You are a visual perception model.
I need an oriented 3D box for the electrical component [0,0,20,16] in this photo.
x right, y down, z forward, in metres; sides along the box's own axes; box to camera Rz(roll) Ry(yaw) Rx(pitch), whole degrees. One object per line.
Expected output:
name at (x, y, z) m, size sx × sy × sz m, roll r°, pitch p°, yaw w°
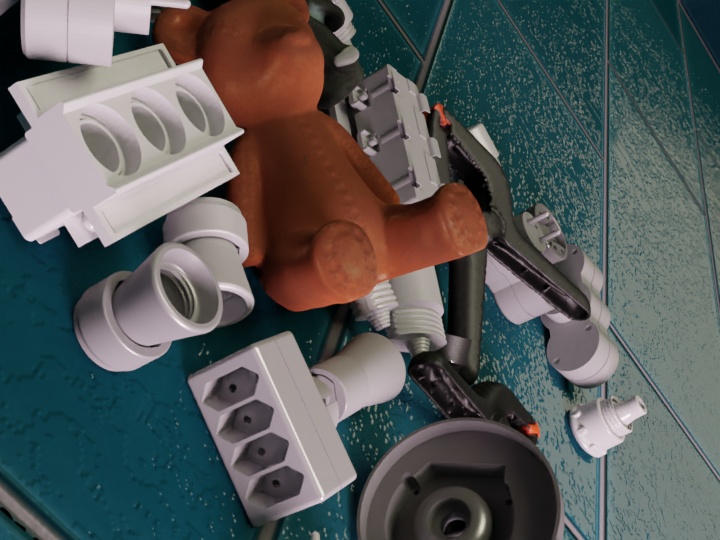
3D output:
electrical component at (-0.194, -0.157, 0.494) m, size 0.066 × 0.047 × 0.076 m, roll 31°, pitch 41°, yaw -46°

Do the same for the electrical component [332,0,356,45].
electrical component at (-0.024, -0.181, 0.808) m, size 0.062 × 0.048 × 0.048 m, roll 56°, pitch 28°, yaw -26°

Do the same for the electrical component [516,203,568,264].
electrical component at (0.152, -0.025, 0.964) m, size 0.055 × 0.047 × 0.055 m, roll 40°, pitch 36°, yaw -37°

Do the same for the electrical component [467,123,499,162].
electrical component at (0.105, -0.093, 0.952) m, size 0.078 × 0.040 × 0.040 m, roll 61°, pitch 28°, yaw -5°

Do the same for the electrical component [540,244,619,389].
electrical component at (0.185, 0.032, 0.966) m, size 0.074 × 0.052 × 0.138 m, roll 39°, pitch 37°, yaw -38°

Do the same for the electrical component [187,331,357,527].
electrical component at (-0.036, 0.077, 0.559) m, size 0.076 × 0.047 × 0.083 m, roll -17°, pitch 81°, yaw -62°

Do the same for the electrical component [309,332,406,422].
electrical component at (-0.007, 0.065, 0.625) m, size 0.065 × 0.044 × 0.044 m, roll -21°, pitch 85°, yaw -57°

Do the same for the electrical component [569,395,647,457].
electrical component at (0.214, 0.128, 0.920) m, size 0.048 × 0.062 × 0.048 m, roll 41°, pitch 30°, yaw -30°

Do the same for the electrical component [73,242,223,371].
electrical component at (-0.098, 0.018, 0.496) m, size 0.045 × 0.055 × 0.045 m, roll 40°, pitch 36°, yaw -37°

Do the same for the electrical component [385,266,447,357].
electrical component at (0.034, 0.023, 0.727) m, size 0.043 × 0.043 × 0.081 m, roll 27°, pitch 45°, yaw -48°

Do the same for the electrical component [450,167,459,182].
electrical component at (0.064, -0.087, 0.878) m, size 0.044 × 0.044 × 0.065 m, roll 44°, pitch 38°, yaw -32°

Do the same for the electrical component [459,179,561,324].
electrical component at (0.131, -0.024, 0.899) m, size 0.138 × 0.074 × 0.052 m, roll 54°, pitch 29°, yaw -16°

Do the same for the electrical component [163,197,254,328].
electrical component at (-0.079, -0.004, 0.558) m, size 0.045 × 0.045 × 0.055 m, roll 30°, pitch 42°, yaw -46°

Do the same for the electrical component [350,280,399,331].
electrical component at (0.000, 0.000, 0.690) m, size 0.043 × 0.043 × 0.081 m, roll -6°, pitch 71°, yaw -61°

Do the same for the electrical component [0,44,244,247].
electrical component at (-0.117, -0.059, 0.521) m, size 0.078 × 0.063 × 0.121 m, roll 60°, pitch 28°, yaw -7°

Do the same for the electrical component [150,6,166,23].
electrical component at (-0.113, -0.183, 0.607) m, size 0.056 × 0.089 × 0.050 m, roll -17°, pitch 81°, yaw -62°

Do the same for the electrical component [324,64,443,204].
electrical component at (0.019, -0.081, 0.771) m, size 0.079 × 0.063 × 0.121 m, roll 26°, pitch 45°, yaw -49°

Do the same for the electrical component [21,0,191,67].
electrical component at (-0.120, -0.134, 0.521) m, size 0.074 × 0.052 × 0.138 m, roll 3°, pitch 22°, yaw -13°

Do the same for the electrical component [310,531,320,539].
electrical component at (-0.013, 0.167, 0.523) m, size 0.077 × 0.044 × 0.079 m, roll 34°, pitch 39°, yaw -43°
